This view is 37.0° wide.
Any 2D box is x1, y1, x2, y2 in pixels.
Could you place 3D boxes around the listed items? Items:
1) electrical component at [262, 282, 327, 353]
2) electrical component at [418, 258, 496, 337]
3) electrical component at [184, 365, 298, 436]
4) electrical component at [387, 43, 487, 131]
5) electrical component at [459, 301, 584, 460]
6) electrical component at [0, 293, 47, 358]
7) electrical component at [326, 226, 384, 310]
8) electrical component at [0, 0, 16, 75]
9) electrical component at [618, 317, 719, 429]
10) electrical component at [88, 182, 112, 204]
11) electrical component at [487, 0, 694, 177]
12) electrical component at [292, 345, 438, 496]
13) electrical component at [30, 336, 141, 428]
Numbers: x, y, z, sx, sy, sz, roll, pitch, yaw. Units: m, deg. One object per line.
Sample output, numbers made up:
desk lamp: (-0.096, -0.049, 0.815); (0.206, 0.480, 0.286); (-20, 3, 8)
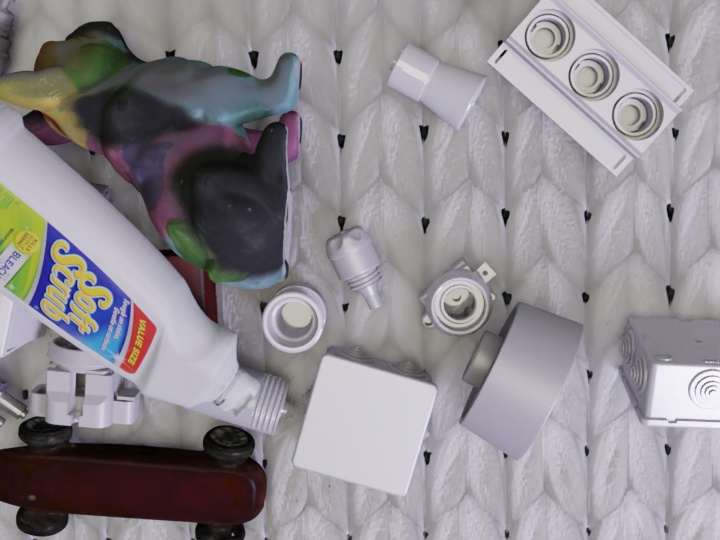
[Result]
electrical component: (-0.047, 0.034, 0.792); (0.045, 0.055, 0.045); (0, 97, 2)
electrical component: (0.072, 0.022, 0.787); (0.066, 0.055, 0.048); (-42, 95, 6)
electrical component: (-0.087, 0.095, 0.808); (0.081, 0.043, 0.043); (17, 98, -1)
electrical component: (0.053, -0.135, 0.776); (0.065, 0.044, 0.044); (29, 97, 3)
electrical component: (0.108, 0.074, 0.770); (0.060, 0.108, 0.108); (26, 97, 5)
electrical component: (-0.264, 0.024, 0.777); (0.061, 0.096, 0.061); (14, 98, 0)
electrical component: (0.000, 0.000, 0.797); (0.035, 0.035, 0.061); (-24, 98, 5)
electrical component: (-0.273, -0.164, 0.781); (0.040, 0.040, 0.078); (30, 97, -2)
electrical component: (0.239, 0.071, 0.768); (0.100, 0.099, 0.048); (2, 110, 1)
electrical component: (-0.218, -0.051, 0.794); (0.065, 0.044, 0.044); (10, 98, -4)
electrical component: (0.160, -0.136, 0.760); (0.121, 0.063, 0.078); (41, 97, -4)
electrical component: (0.004, 0.110, 0.804); (0.100, 0.048, 0.099); (16, 98, -1)
electrical component: (-0.204, 0.081, 0.803); (0.078, 0.058, 0.057); (5, 101, 1)
